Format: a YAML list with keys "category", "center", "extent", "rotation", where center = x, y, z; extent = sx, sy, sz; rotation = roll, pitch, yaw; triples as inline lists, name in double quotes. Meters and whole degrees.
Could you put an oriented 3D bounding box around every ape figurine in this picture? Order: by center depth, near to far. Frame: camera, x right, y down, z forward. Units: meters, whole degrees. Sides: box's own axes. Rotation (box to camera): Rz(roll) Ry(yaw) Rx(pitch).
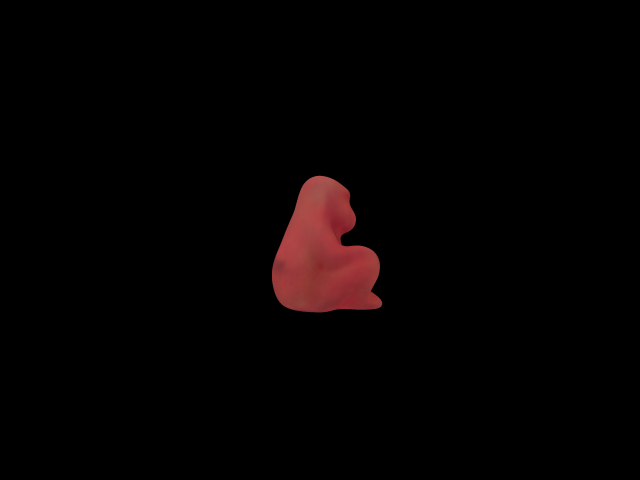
- category: "ape figurine"
  center: [0.004, 0.001, 0.400]
  extent: [0.076, 0.092, 0.077]
  rotation: [-2, 7, -13]
